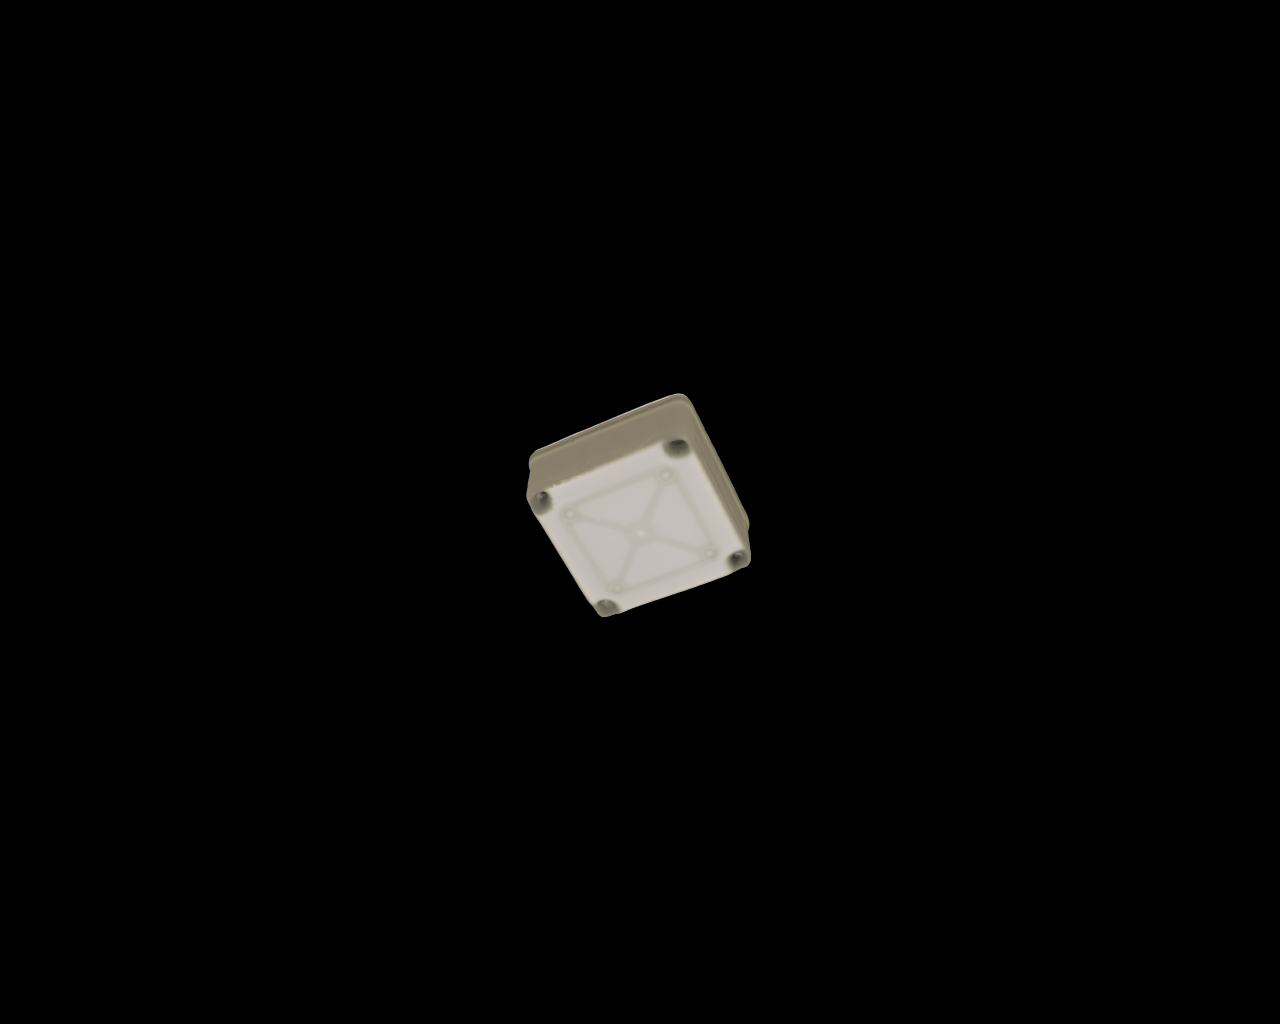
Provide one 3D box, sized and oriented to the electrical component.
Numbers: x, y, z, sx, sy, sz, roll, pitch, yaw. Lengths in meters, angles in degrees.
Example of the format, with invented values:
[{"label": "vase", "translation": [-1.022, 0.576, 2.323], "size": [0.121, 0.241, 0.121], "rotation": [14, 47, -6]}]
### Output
[{"label": "electrical component", "translation": [0.001, -0.003, 0.650], "size": [0.109, 0.108, 0.056], "rotation": [-21, 32, 14]}]
